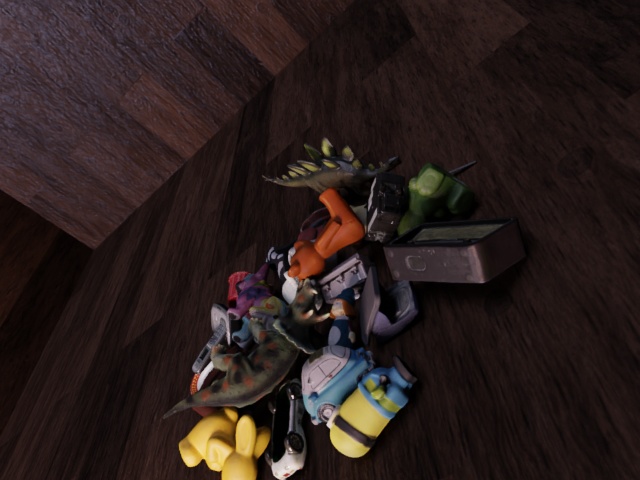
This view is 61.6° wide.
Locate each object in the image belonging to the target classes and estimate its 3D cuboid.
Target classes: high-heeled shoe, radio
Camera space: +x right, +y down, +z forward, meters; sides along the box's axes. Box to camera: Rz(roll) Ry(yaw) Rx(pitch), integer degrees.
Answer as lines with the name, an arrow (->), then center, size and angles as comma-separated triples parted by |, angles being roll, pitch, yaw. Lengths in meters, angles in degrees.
high-heeled shoe -> -0.108, 0.094, 1.418 | 0.145, 0.086, 0.249 | -42, 26, 29
radio -> 0.230, 0.018, 0.955 | 0.131, 0.073, 0.230 | -26, 12, -33

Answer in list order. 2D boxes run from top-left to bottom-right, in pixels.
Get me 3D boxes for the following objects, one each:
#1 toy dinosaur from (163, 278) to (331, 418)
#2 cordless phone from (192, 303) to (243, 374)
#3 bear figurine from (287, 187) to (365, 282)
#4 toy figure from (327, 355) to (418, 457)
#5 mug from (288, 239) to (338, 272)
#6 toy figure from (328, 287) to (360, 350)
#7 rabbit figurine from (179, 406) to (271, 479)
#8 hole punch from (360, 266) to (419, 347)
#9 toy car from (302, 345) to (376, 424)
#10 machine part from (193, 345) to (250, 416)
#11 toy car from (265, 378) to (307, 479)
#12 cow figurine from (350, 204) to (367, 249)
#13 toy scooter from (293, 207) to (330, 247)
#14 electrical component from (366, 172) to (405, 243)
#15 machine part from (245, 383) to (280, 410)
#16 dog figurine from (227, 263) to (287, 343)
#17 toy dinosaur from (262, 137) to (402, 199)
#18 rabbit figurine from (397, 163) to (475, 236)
toy dinosaur -> -0.130, 0.262, 1.111 | 0.405, 0.131, 0.192 | -44, 23, -18
cordless phone -> -0.284, 0.267, 1.434 | 0.184, 0.088, 0.147 | -54, 28, -13
bear figurine -> -0.001, -0.001, 1.185 | 0.196, 0.120, 0.132 | -37, 64, 10
toy figure -> 0.087, 0.276, 0.892 | 0.180, 0.082, 0.089 | -45, 25, 5
mug -> -0.023, 0.046, 1.301 | 0.109, 0.107, 0.081 | 109, 149, -52
toy figure -> 0.048, 0.167, 1.072 | 0.064, 0.057, 0.154 | -7, 68, 23
rabbit figurine -> -0.173, 0.429, 1.082 | 0.162, 0.121, 0.173 | -42, 41, -6
hole punch -> 0.128, 0.127, 1.032 | 0.142, 0.092, 0.115 | -95, 18, -53
toy car -> 0.021, 0.248, 0.978 | 0.161, 0.103, 0.109 | -44, 8, 10
machine part -> -0.231, 0.333, 1.271 | 0.179, 0.056, 0.179 | -48, 11, 13
toy car -> -0.062, 0.358, 1.038 | 0.073, 0.056, 0.202 | -43, 26, 25
cow figurine -> 0.094, -0.049, 1.287 | 0.195, 0.085, 0.127 | -19, 46, 48
toy scooter -> 0.004, -0.028, 1.407 | 0.135, 0.075, 0.184 | -29, 29, 35
electrical component -> 0.138, -0.076, 1.139 | 0.114, 0.058, 0.134 | 113, 166, -57
machine part -> -0.131, 0.319, 1.208 | 0.139, 0.039, 0.084 | -47, 32, 3
dog figurine -> -0.137, 0.150, 1.344 | 0.192, 0.108, 0.219 | -3, 31, 17
toy dinosaur -> 0.022, -0.171, 1.425 | 0.472, 0.198, 0.105 | -11, 43, 48
rabbit figurine -> 0.209, -0.074, 1.121 | 0.170, 0.121, 0.159 | -58, 21, 17
